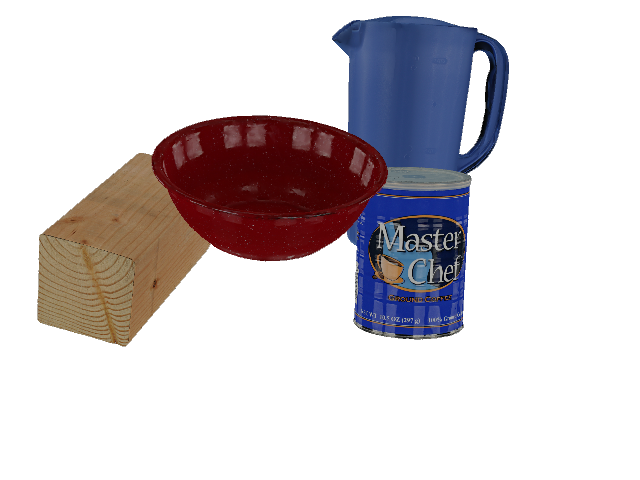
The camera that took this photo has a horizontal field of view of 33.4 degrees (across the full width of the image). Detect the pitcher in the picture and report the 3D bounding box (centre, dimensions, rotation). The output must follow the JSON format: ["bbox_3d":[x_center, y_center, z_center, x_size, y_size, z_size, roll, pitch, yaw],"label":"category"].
[{"bbox_3d":[0.099,-0.112,1.124,0.149,0.243,0.144,11,15,32],"label":"pitcher"}]

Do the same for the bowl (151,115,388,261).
[{"bbox_3d":[-0.036,-0.031,0.740,0.162,0.055,0.162,3,29,-2],"label":"bowl"}]

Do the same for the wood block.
[{"bbox_3d":[-0.175,0.001,1.004,0.090,0.091,0.206,15,27,9],"label":"wood block"}]

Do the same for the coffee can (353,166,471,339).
[{"bbox_3d":[0.083,0.009,0.975,0.103,0.140,0.103,1,11,0],"label":"coffee can"}]
